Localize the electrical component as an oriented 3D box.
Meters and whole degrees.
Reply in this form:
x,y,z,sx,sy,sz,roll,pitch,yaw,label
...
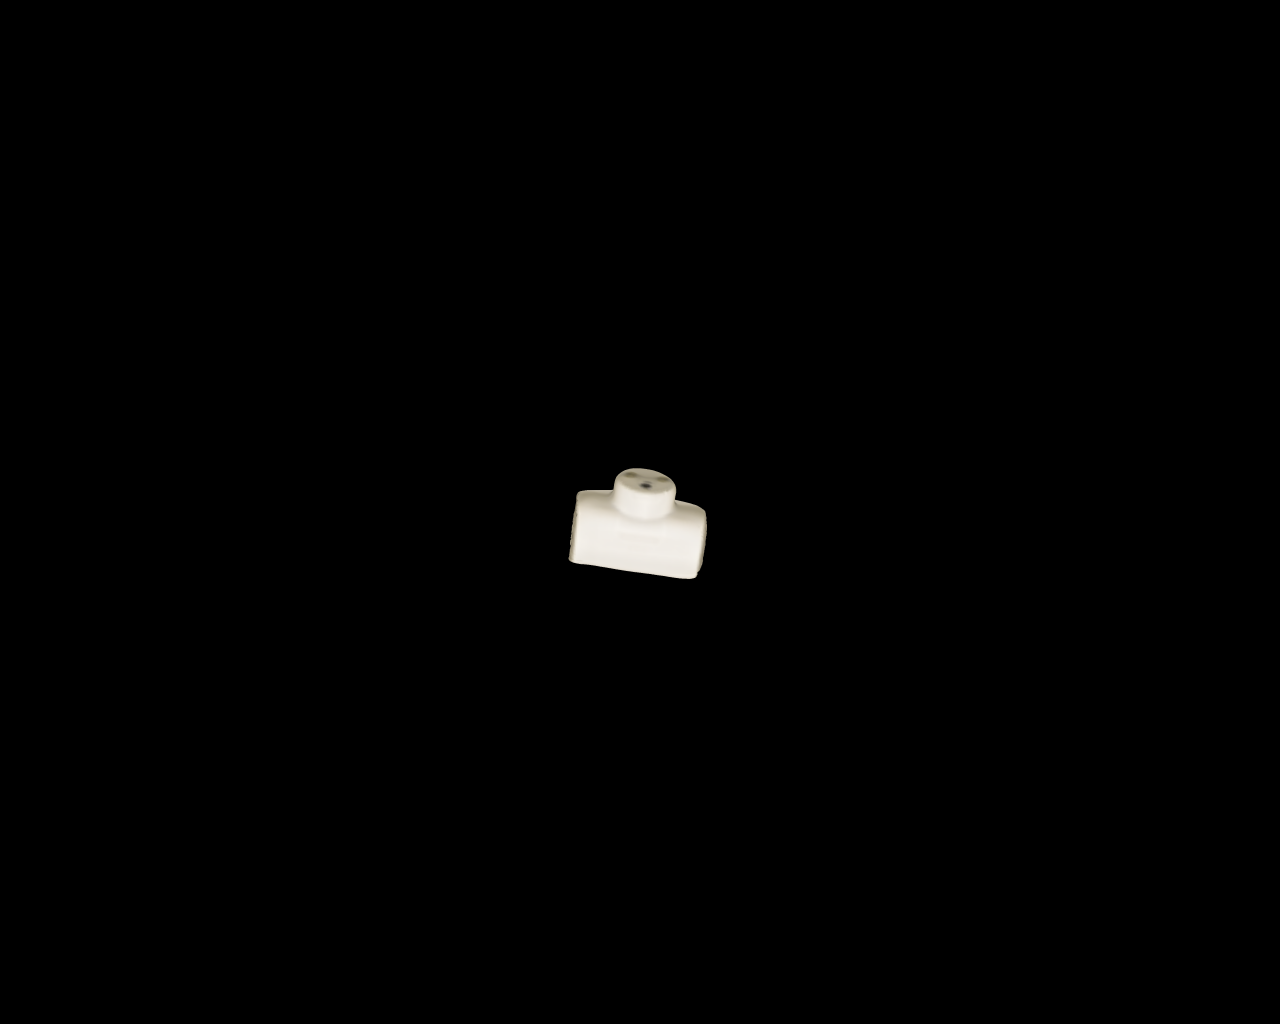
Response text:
x,y,z,sx,sy,sz,roll,pitch,yaw,label
0.001,-0.003,0.650,0.077,0.079,0.043,8,24,-3,electrical component
